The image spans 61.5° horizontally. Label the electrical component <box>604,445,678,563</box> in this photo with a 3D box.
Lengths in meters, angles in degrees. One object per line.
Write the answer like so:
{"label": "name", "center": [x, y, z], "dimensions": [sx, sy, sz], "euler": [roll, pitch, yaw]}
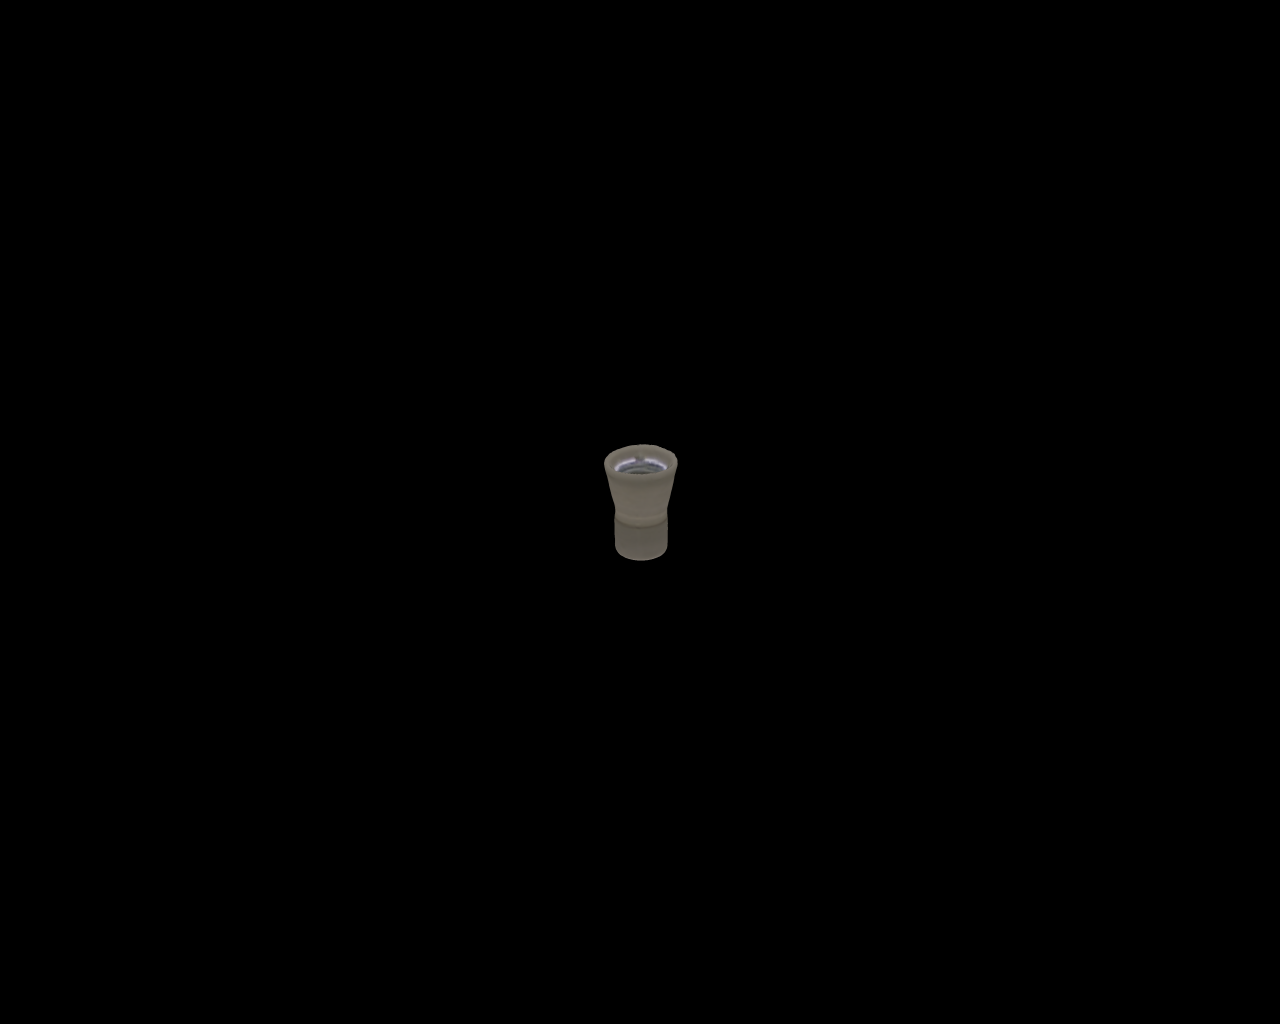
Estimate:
{"label": "electrical component", "center": [0.001, -0.003, 0.650], "dimensions": [0.044, 0.065, 0.044], "euler": [0, 27, 0]}
